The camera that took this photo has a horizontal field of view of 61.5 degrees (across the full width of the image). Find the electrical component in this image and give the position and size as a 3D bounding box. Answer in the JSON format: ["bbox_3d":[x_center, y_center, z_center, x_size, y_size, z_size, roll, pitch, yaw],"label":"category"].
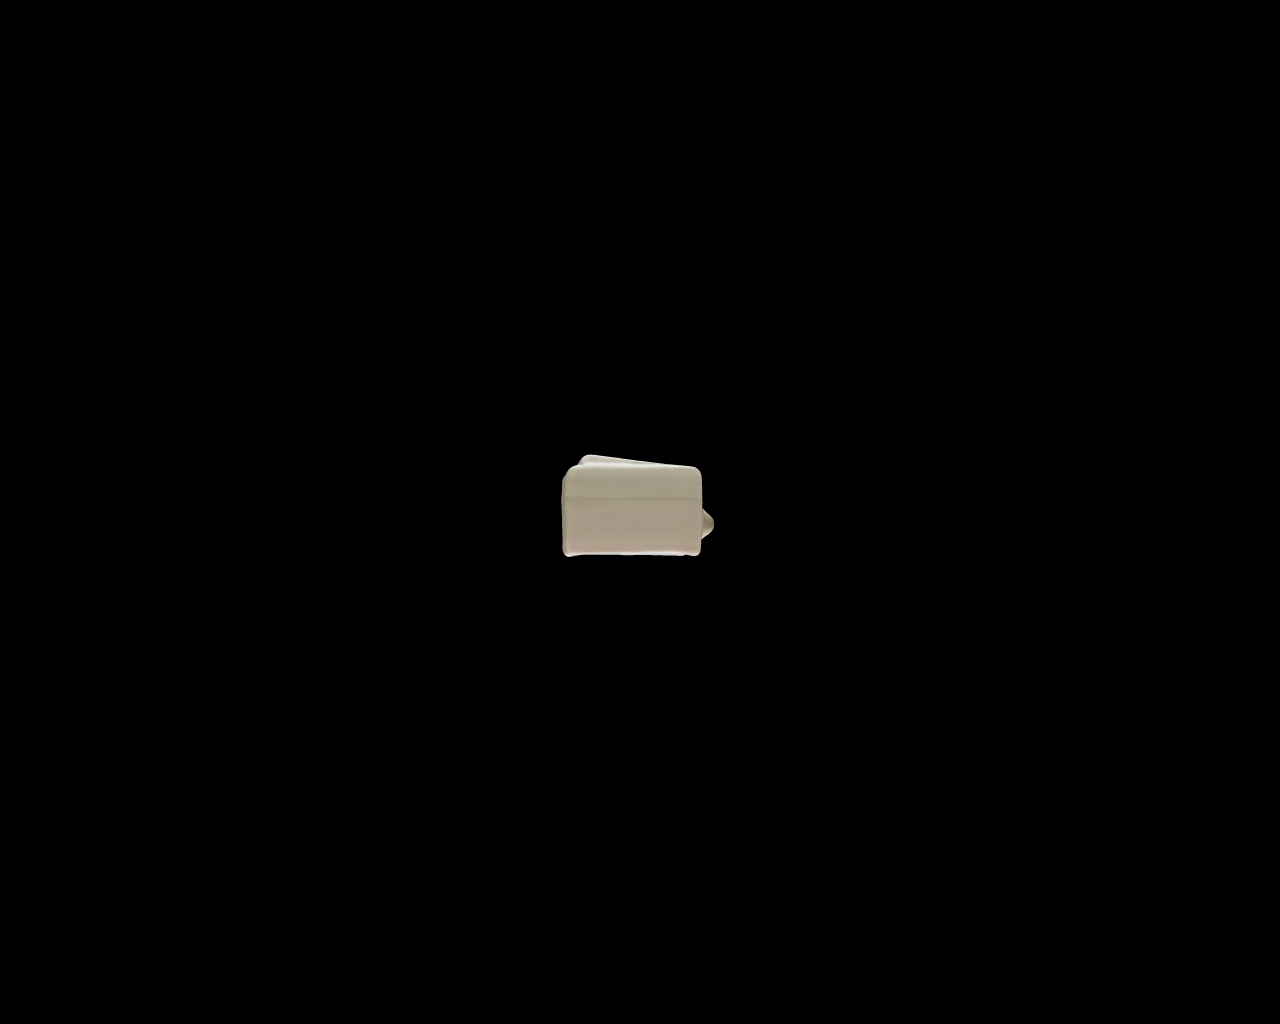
[{"bbox_3d":[0.001,-0.003,0.650,0.096,0.061,0.061,0,-4,-7],"label":"electrical component"}]
